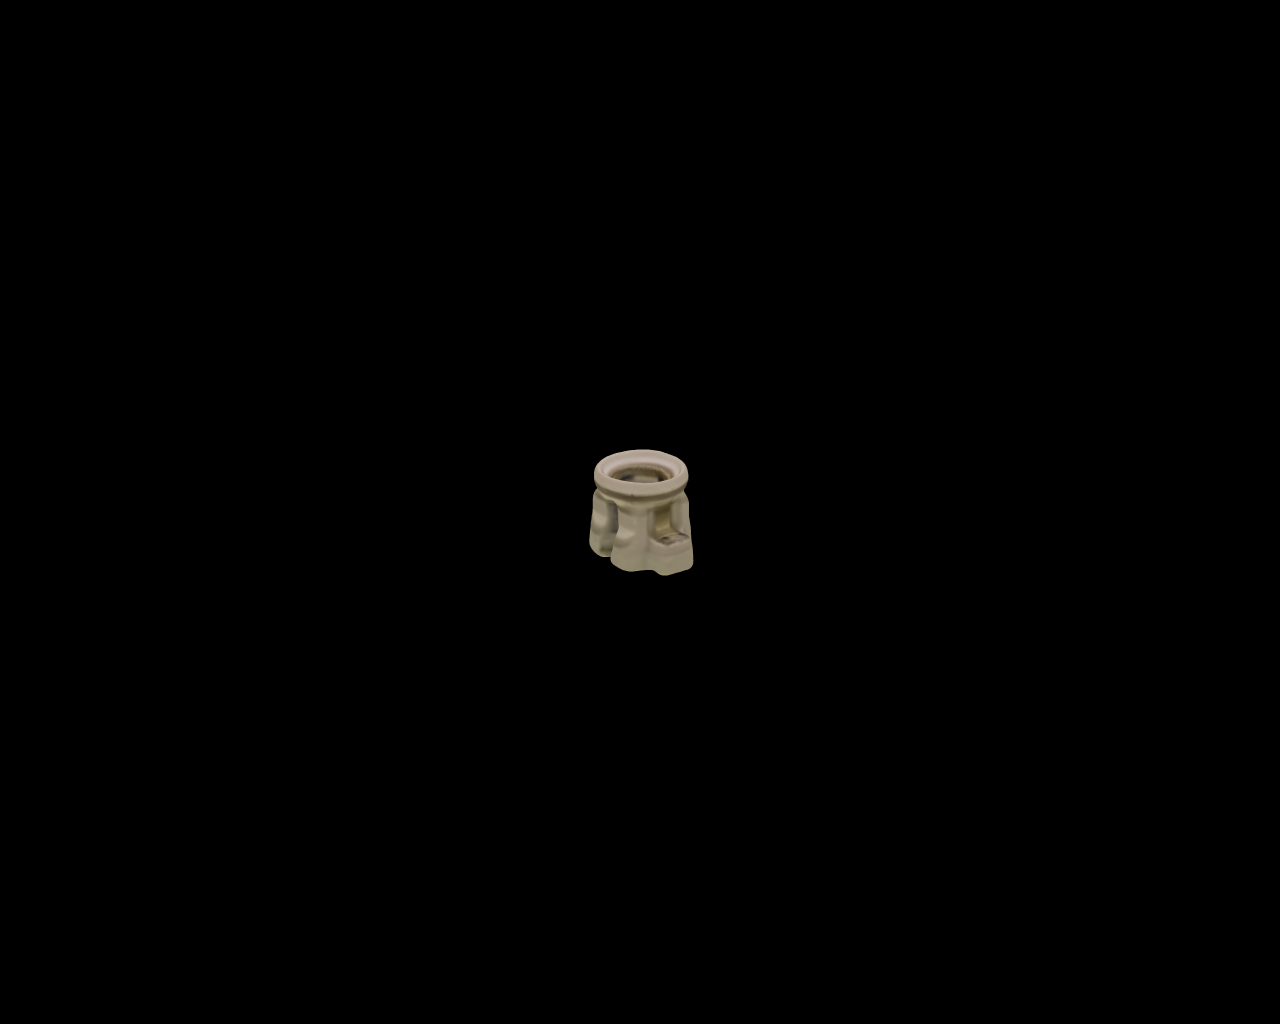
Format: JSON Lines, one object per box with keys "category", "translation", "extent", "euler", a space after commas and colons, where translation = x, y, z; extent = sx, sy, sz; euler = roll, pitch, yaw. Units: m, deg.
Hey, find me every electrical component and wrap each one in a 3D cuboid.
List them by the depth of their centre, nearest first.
{"category": "electrical component", "translation": [0.001, -0.003, 0.650], "extent": [0.058, 0.056, 0.078], "euler": [-17, 29, -32]}
